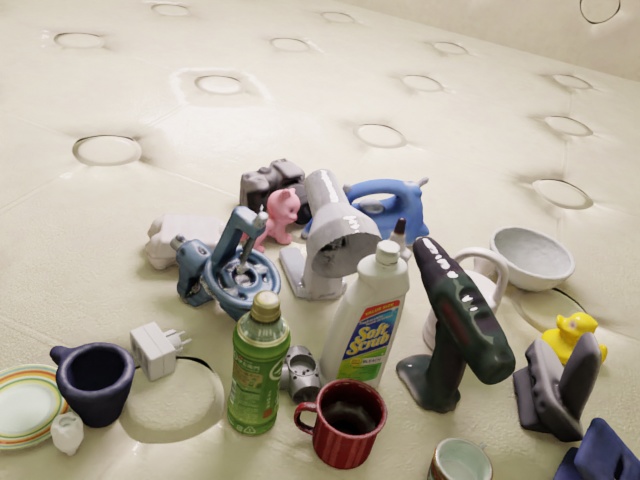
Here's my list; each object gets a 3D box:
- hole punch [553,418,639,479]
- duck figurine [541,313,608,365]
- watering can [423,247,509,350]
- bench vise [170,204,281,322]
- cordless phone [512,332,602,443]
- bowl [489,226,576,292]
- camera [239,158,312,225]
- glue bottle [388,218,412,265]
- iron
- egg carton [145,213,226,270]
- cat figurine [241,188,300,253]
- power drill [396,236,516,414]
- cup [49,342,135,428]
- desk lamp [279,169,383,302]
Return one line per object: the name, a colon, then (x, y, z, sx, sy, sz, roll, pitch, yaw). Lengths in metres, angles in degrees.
hole punch: (0.377, 0.306, 0.752, 0.100, 0.091, 0.109, 30, 40, 25)
duck figurine: (0.437, 0.163, 0.966, 0.104, 0.086, 0.078, 22, 37, 15)
watering can: (0.238, 0.087, 0.923, 0.101, 0.194, 0.173, 11, 36, 0)
bench vise: (-0.150, 0.032, 0.872, 0.207, 0.220, 0.121, 16, 36, 7)
cordless phone: (0.357, 0.185, 0.830, 0.094, 0.185, 0.147, 9, 36, -2)
bowl: (0.404, 0.048, 1.122, 0.167, 0.075, 0.167, 7, 36, -5)
camera: (-0.074, -0.096, 1.168, 0.143, 0.101, 0.136, -15, 43, -31)
glue bottle: (0.123, 0.035, 0.981, 0.078, 0.173, 0.037, 22, 37, 15)
iron: (0.095, -0.064, 1.134, 0.259, 0.141, 0.118, -2, 38, -18)
egg carton: (-0.230, 0.005, 1.016, 0.150, 0.069, 0.107, 2, 37, -13)
cat figurine: (-0.088, -0.049, 1.085, 0.128, 0.118, 0.067, -23, 47, -37)
power drill: (0.179, 0.137, 0.828, 0.076, 0.208, 0.229, -9, 40, -25)
cup: (-0.293, 0.188, 0.729, 0.117, 0.095, 0.092, 22, 37, 15)
desk lamp: (0.009, 0.003, 0.959, 0.118, 0.213, 0.202, -6, 39, -21)
